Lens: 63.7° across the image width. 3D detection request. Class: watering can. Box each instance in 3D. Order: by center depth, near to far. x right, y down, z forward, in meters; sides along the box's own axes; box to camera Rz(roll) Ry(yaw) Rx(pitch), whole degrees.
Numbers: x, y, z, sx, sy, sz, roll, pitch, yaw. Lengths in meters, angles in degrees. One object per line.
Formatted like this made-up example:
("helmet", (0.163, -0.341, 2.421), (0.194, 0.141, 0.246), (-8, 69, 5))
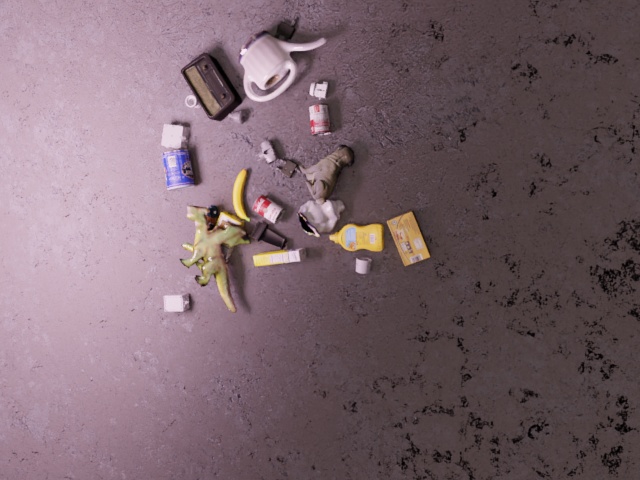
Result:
("watering can", (-0.153, -0.656, 1.837), (0.345, 0.104, 0.225), (-41, 83, 14))

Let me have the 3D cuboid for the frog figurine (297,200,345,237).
("frog figurine", (0.006, -0.093, 1.846), (0.161, 0.120, 0.138), (-40, 73, -23))

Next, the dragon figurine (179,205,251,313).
("dragon figurine", (-0.365, 0.046, 1.892), (0.242, 0.123, 0.409), (-40, 95, 7))
